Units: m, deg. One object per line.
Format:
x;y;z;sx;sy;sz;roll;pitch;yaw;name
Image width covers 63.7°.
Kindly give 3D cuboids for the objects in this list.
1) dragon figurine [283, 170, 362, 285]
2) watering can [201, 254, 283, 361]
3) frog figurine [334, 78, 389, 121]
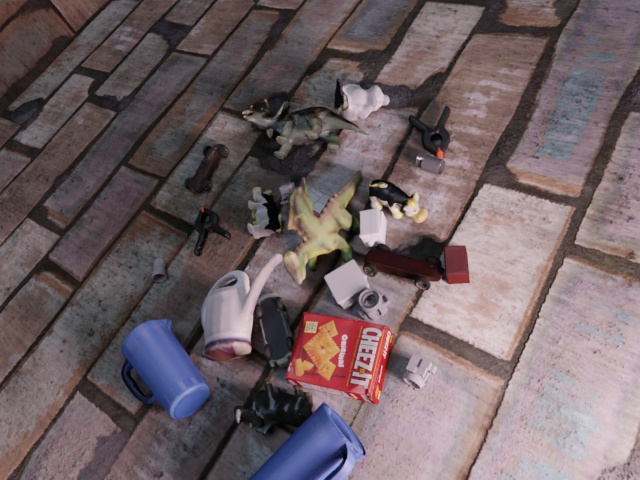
0.004;-0.066;1.314;0.122;0.238;0.418;2;61;30;dragon figurine
-0.204;0.174;1.268;0.343;0.103;0.229;-30;53;42;watering can
0.129;-0.431;1.605;0.159;0.120;0.140;-1;40;-20;frog figurine
